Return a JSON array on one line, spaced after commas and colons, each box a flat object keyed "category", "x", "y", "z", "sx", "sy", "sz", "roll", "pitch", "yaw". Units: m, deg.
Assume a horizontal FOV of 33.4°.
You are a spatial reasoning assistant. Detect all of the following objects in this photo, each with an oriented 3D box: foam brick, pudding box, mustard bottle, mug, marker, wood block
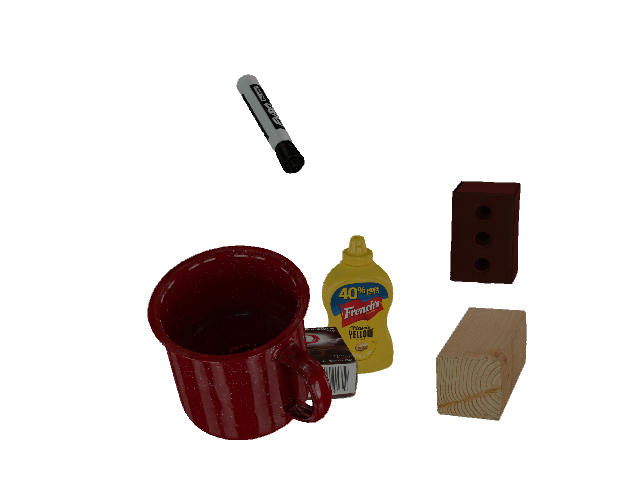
[{"category": "foam brick", "x": 0.137, "y": -0.007, "z": 0.885, "sx": 0.053, "sy": 0.078, "sz": 0.051, "roll": 3, "pitch": 15, "yaw": 15}, {"category": "pudding box", "x": -0.030, "y": 0.112, "z": 0.971, "sx": 0.113, "sy": 0.039, "sz": 0.090, "roll": 0, "pitch": 17, "yaw": -12}, {"category": "mustard bottle", "x": 0.051, "y": 0.085, "z": 1.447, "sx": 0.096, "sy": 0.192, "sz": 0.058, "roll": -4, "pitch": 21, "yaw": -7}, {"category": "mug", "x": -0.040, "y": 0.068, "z": 0.627, "sx": 0.117, "sy": 0.081, "sz": 0.093, "roll": 25, "pitch": 51, "yaw": 31}, {"category": "marker", "x": -0.041, "y": -0.096, "z": 0.878, "sx": 0.020, "sy": 0.020, "sz": 0.121, "roll": 0, "pitch": 41, "yaw": -29}, {"category": "wood block", "x": 0.236, "y": 0.174, "z": 1.546, "sx": 0.091, "sy": 0.090, "sz": 0.205, "roll": 3, "pitch": 17, "yaw": 20}]
